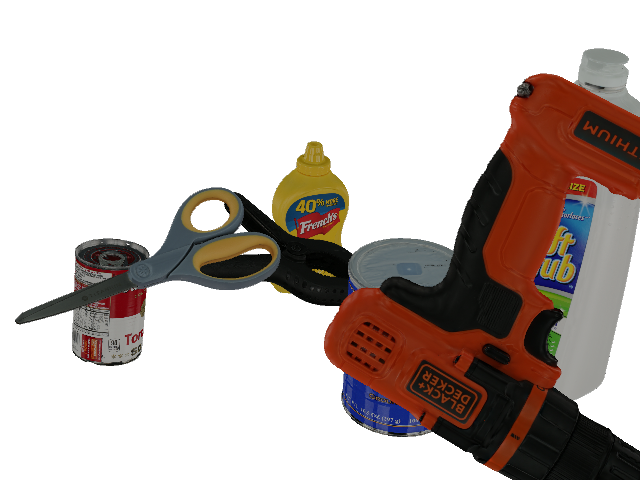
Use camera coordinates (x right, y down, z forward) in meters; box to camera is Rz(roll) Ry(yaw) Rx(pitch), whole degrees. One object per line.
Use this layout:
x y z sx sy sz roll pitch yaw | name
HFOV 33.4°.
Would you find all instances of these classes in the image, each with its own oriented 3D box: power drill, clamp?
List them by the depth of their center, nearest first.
0.118 0.027 0.528 0.184 0.188 0.057 30 8 5 | power drill
-0.037 0.026 1.111 0.210 0.036 0.164 23 34 10 | clamp

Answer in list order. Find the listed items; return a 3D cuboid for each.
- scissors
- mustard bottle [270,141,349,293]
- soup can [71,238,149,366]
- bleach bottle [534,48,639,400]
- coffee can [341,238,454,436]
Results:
-0.130 0.008 0.800 0.201 0.096 0.016 -6 -30 -17 | scissors
-0.013 -0.031 1.312 0.096 0.192 0.058 -8 30 -21 | mustard bottle
-0.198 0.058 1.000 0.068 0.102 0.068 6 21 -3 | soup can
0.171 -0.013 0.747 0.067 0.251 0.103 -20 37 -33 | bleach bottle
0.072 0.083 0.925 0.103 0.140 0.103 2 29 -1 | coffee can
